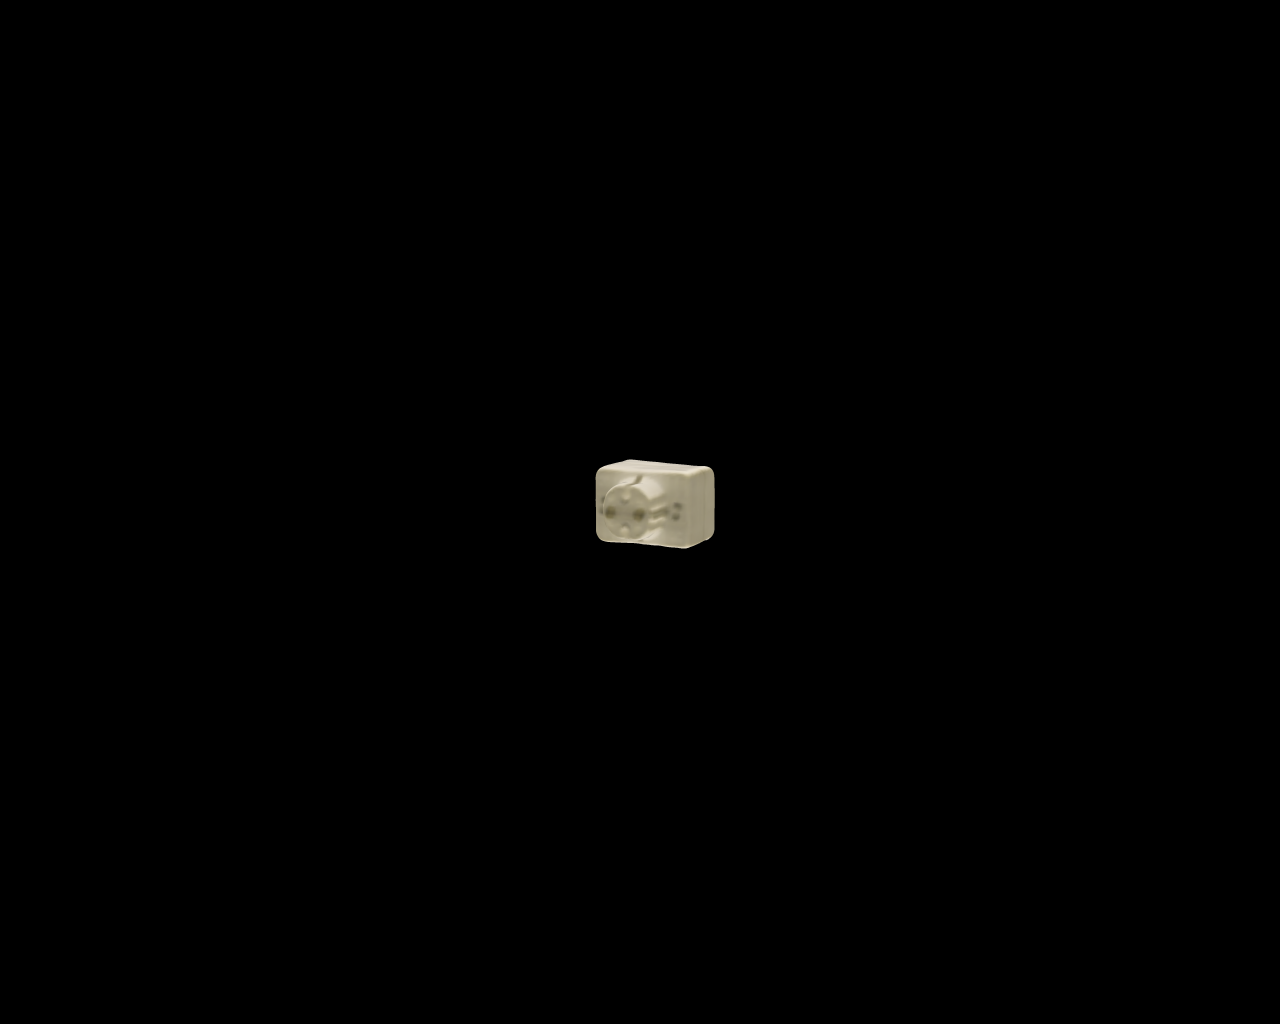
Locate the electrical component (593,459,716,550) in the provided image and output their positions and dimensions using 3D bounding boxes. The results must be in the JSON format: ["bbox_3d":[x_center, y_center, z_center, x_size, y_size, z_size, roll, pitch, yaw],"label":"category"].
[{"bbox_3d":[0.001,-0.003,0.650,0.066,0.047,0.077,5,12,28],"label":"electrical component"}]
